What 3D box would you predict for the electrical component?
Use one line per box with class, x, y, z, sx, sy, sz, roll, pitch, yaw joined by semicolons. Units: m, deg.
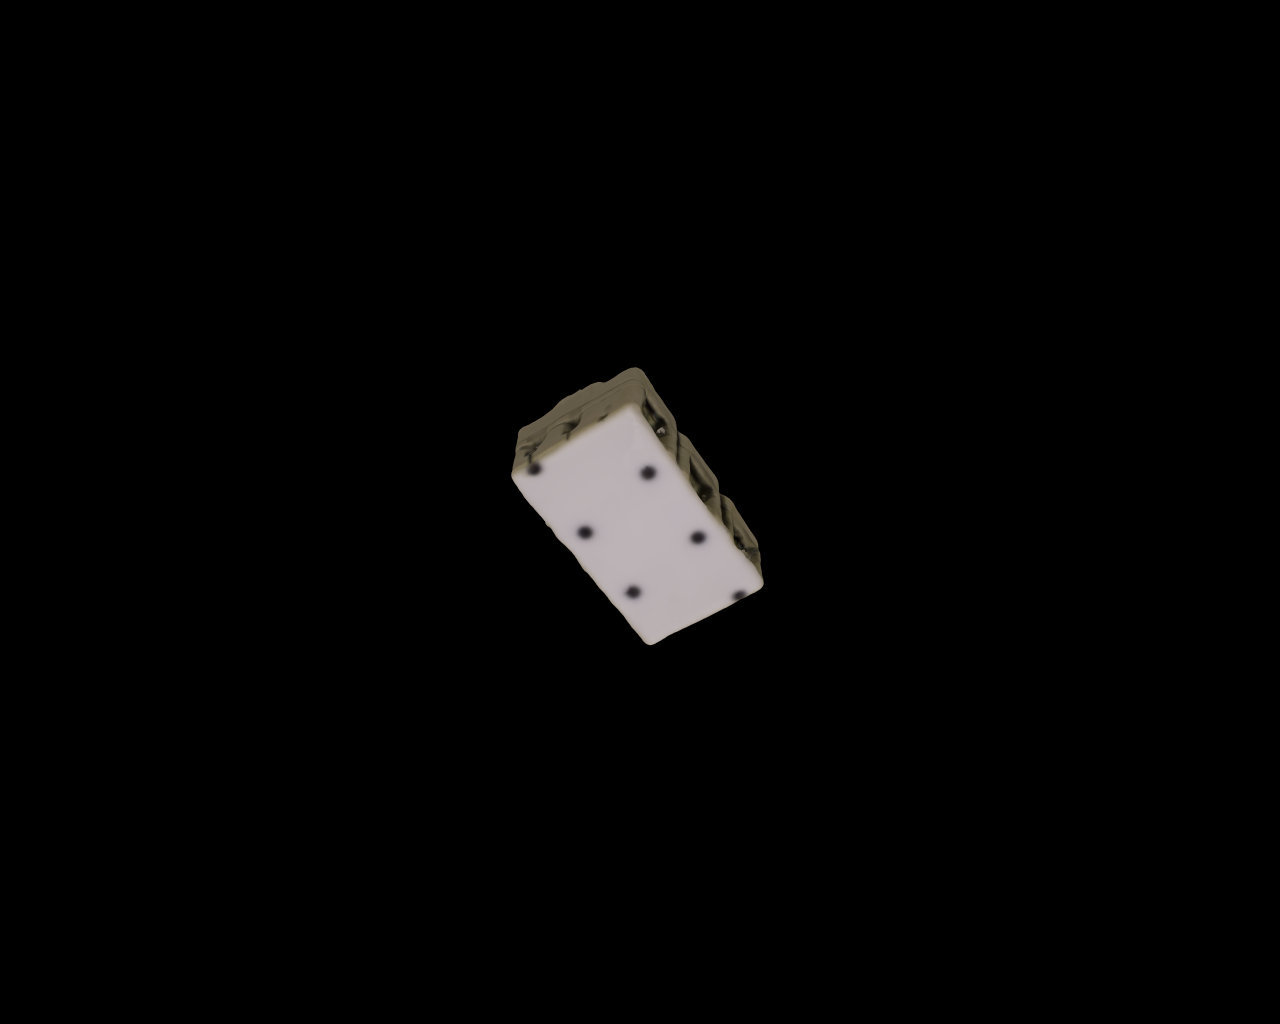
electrical component;0.001;-0.003;0.650;0.089;0.150;0.062;-28;28;16
